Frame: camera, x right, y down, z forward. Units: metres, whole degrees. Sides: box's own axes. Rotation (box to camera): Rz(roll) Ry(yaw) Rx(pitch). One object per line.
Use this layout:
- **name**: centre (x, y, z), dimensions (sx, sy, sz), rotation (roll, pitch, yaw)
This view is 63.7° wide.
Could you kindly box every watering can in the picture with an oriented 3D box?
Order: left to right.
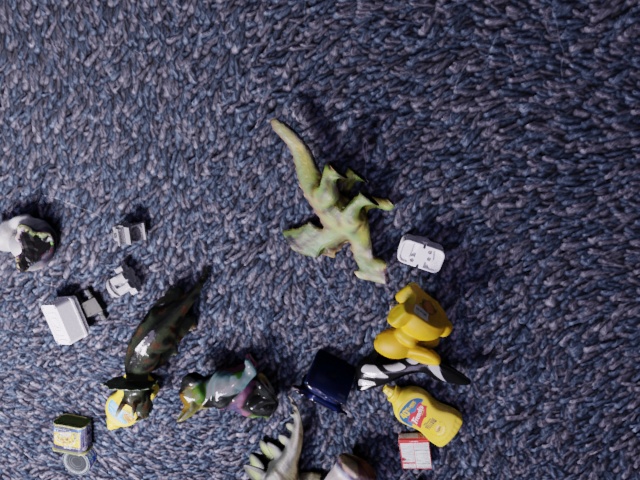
- **watering can**: centre (0.028, 0.615, 1.199), dimensions (0.105, 0.343, 0.225), rotation (29, 84, 27)

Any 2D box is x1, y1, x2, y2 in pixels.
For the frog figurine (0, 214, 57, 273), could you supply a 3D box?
- **frog figurine**: centre (-0.731, 0.003, 1.277), dimensions (0.160, 0.124, 0.135), rotation (13, 122, 43)

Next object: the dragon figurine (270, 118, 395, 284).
- **dragon figurine**: centre (0.003, -0.057, 1.127), dimensions (0.410, 0.124, 0.239), rotation (39, 115, -1)
